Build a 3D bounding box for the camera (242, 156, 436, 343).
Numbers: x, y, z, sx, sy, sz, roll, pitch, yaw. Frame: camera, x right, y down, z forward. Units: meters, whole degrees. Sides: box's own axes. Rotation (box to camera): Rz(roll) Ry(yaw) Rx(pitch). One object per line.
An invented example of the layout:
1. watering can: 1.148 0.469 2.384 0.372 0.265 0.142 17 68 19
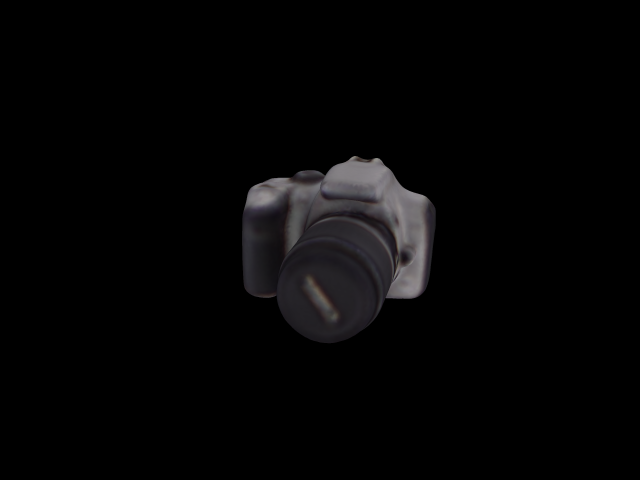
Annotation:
1. camera: 0.004 0.001 0.400 0.143 0.101 0.137 6 23 15
